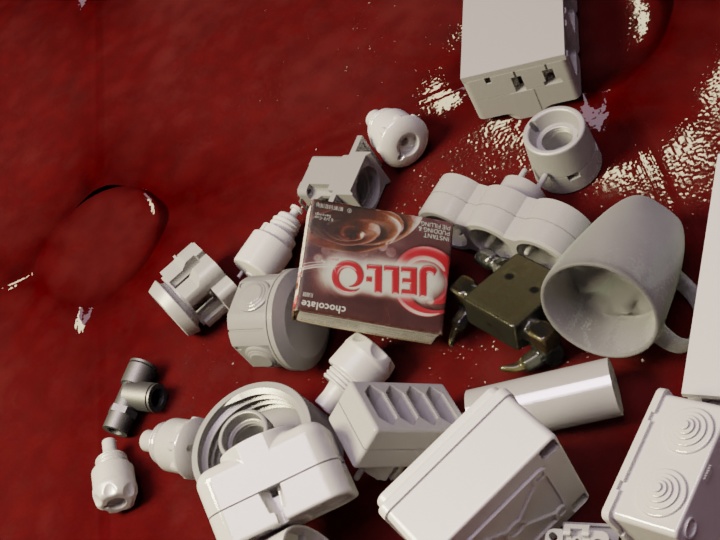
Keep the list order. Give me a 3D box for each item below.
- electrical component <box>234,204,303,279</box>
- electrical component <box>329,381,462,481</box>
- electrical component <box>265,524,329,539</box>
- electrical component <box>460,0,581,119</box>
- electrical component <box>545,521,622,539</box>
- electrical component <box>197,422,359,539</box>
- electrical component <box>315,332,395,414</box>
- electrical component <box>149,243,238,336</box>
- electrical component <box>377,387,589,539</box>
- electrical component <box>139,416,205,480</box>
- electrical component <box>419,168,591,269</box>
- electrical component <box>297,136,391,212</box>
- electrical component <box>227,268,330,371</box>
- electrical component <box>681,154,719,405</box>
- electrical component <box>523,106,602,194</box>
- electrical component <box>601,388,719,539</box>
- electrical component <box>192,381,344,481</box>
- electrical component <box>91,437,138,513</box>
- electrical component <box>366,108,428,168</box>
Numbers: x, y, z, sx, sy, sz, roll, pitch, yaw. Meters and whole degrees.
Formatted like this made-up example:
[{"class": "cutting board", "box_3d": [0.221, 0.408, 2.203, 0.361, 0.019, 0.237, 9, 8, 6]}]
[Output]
[{"class": "electrical component", "box_3d": [-0.075, -0.022, 0.925, 0.040, 0.040, 0.078, 20, 68, 36]}, {"class": "electrical component", "box_3d": [0.020, 0.121, 0.755, 0.075, 0.083, 0.047, -62, 40, 29]}, {"class": "electrical component", "box_3d": [-0.033, 0.215, 0.695, 0.064, 0.099, 0.099, -25, 49, 18]}, {"class": "electrical component", "box_3d": [0.141, -0.209, 0.934, 0.089, 0.061, 0.150, -10, 53, 21]}, {"class": "electrical component", "box_3d": [0.136, 0.187, 0.647, 0.042, 0.063, 0.081, -3, 55, 25]}, {"class": "electrical component", "box_3d": [-0.057, 0.143, 0.724, 0.095, 0.053, 0.059, -26, 71, 1]}, {"class": "electrical component", "box_3d": [-0.007, 0.082, 0.813, 0.062, 0.043, 0.043, -48, 49, -9]}, {"class": "electrical component", "box_3d": [-0.143, 0.019, 0.920, 0.057, 0.058, 0.078, -42, 48, -10]}, {"class": "electrical component", "box_3d": [0.080, 0.145, 0.678, 0.109, 0.108, 0.056, -43, 51, -7]}, {"class": "electrical component", "box_3d": [-0.146, 0.137, 0.845, 0.062, 0.048, 0.048, 1, 58, 36]}, {"class": "electrical component", "box_3d": [0.119, -0.049, 0.835, 0.138, 0.052, 0.073, 19, 68, 36]}, {"class": "electrical component", "box_3d": [-0.016, -0.072, 0.930, 0.064, 0.042, 0.081, 6, 59, 33]}, {"class": "electrical component", "box_3d": [-0.062, 0.039, 0.849, 0.051, 0.080, 0.080, -4, 55, 32]}, {"class": "electrical component", "box_3d": [0.280, 0.015, 0.699, 0.105, 0.060, 0.186, 2, 58, 29]}, {"class": "electrical component", "box_3d": [0.159, -0.096, 0.852, 0.055, 0.047, 0.055, -14, 52, 18]}, {"class": "electrical component", "box_3d": [0.197, 0.131, 0.634, 0.048, 0.099, 0.099, 8, 61, 47]}, {"class": "electrical component", "box_3d": [-0.073, 0.134, 0.797, 0.108, 0.060, 0.108, -14, 52, 18]}, {"class": "electrical component", "box_3d": [-0.198, 0.161, 0.860, 0.035, 0.035, 0.061, -27, 47, 7]}, {"class": "electrical component", "box_3d": [0.027, -0.122, 0.943, 0.048, 0.048, 0.062, -40, 41, -4]}]
